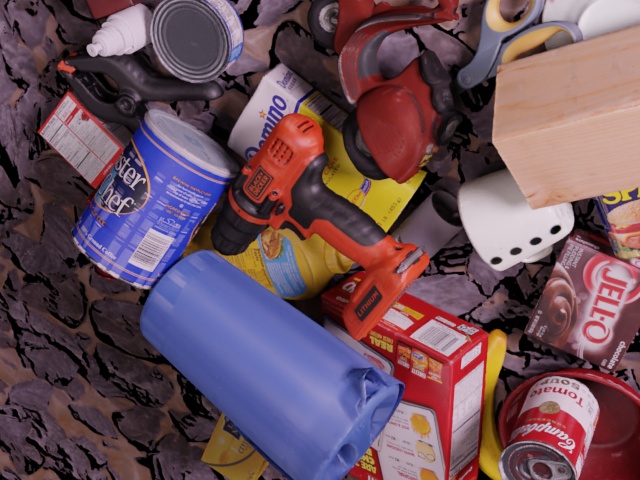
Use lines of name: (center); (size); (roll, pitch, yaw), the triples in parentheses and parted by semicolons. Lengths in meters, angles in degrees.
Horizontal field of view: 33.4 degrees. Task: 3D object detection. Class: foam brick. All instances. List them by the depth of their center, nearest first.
foam brick: (-0.196, -0.255, 0.998); (0.051, 0.053, 0.078); (-12, 113, 32)

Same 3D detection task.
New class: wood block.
wood block: (0.247, -0.103, 0.816); (0.206, 0.090, 0.090); (-13, 138, 28)

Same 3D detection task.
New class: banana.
banana: (0.173, 0.177, 1.081); (0.070, 0.037, 0.198); (-12, 115, 13)

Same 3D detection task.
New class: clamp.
clamp: (-0.177, -0.147, 1.063); (0.171, 0.039, 0.120); (35, 122, -4)

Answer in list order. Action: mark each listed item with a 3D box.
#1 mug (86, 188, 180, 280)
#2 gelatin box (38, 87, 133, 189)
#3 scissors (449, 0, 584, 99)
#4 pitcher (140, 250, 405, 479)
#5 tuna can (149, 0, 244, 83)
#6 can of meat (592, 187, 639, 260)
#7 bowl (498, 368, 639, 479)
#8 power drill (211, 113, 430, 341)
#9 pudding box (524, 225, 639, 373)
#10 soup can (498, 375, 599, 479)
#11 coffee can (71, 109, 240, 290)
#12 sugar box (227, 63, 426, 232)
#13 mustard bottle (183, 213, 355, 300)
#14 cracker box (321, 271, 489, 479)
mug: (-0.204, -0.017, 1.131); (0.117, 0.093, 0.081); (30, 133, 56)
gelatin box: (-0.244, -0.110, 1.123); (0.089, 0.030, 0.073); (46, 129, -4)
scissors: (0.128, -0.160, 0.911); (0.202, 0.016, 0.096); (-12, 101, 41)
pitcher: (-0.054, 0.126, 1.011); (0.243, 0.145, 0.149); (37, 90, 19)
tuna can: (-0.115, -0.194, 1.005); (0.086, 0.033, 0.086); (13, 123, 20)
can of meat: (0.279, -0.038, 0.885); (0.102, 0.057, 0.084); (-14, 114, 33)
bowl: (0.256, 0.179, 1.025); (0.162, 0.055, 0.162); (13, 123, 20)
power drill: (-0.006, 0.001, 0.976); (0.188, 0.057, 0.185); (43, 134, 6)
pudding box: (0.248, 0.053, 0.964); (0.090, 0.039, 0.114); (25, 126, 12)
soup can: (0.205, 0.175, 0.947); (0.069, 0.102, 0.068); (13, 124, 20)
coffee can: (-0.157, -0.038, 1.014); (0.103, 0.102, 0.140); (36, 103, 3)
sugar box: (0.004, -0.076, 1.007); (0.176, 0.048, 0.093); (36, 128, 2)
mustard bottle: (-0.042, 0.016, 1.077); (0.192, 0.058, 0.096); (-3, 119, 28)
cracker box: (0.082, 0.158, 1.068); (0.164, 0.072, 0.214); (25, 130, 36)
